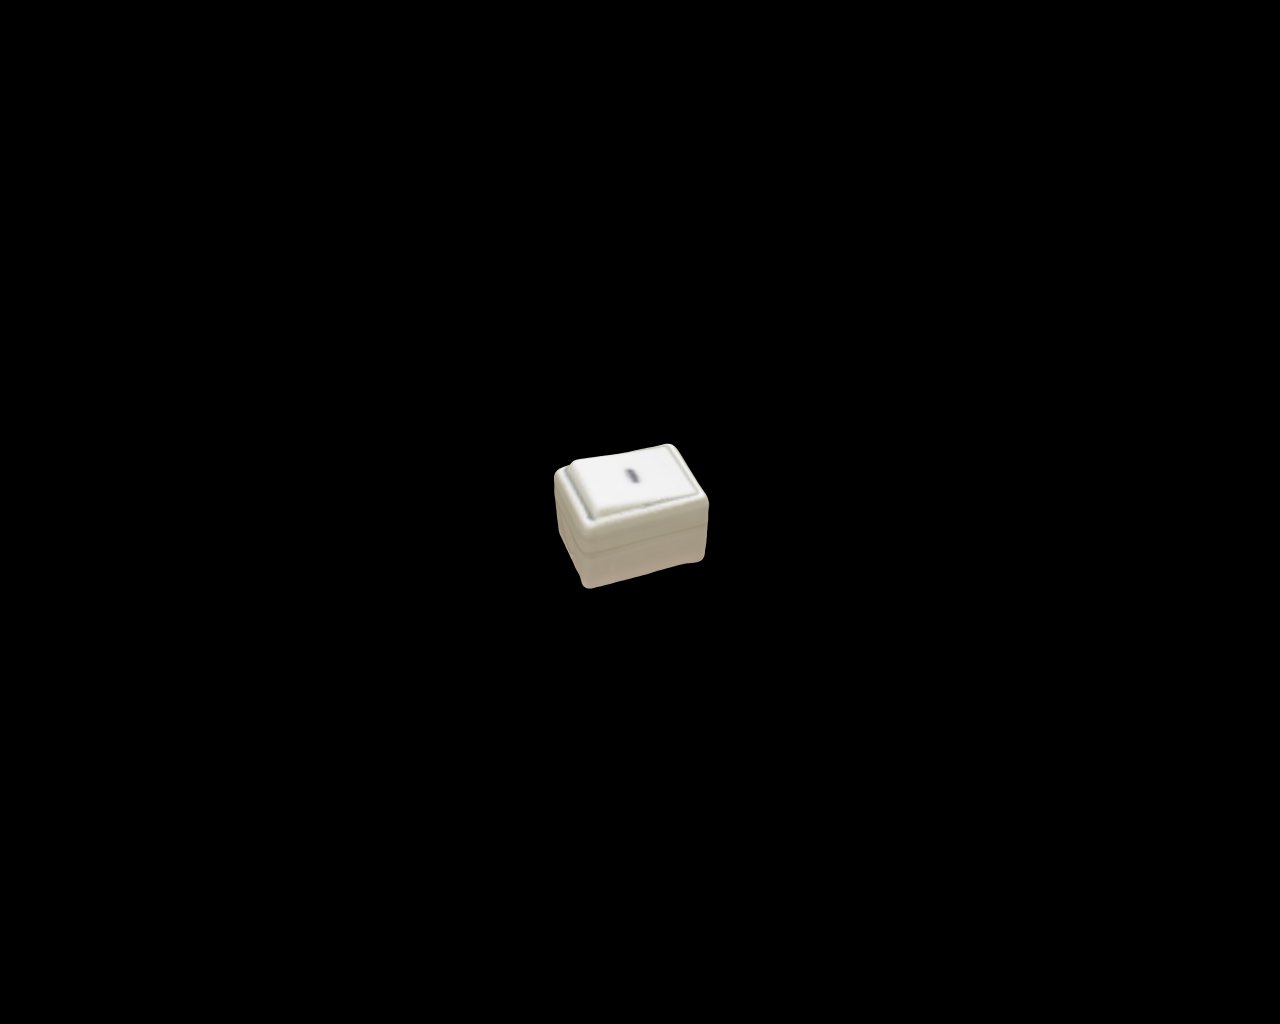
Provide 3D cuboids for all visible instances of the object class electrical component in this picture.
[{"bbox_3d":[0.001,-0.003,0.650,0.096,0.061,0.062,-14,44,-15],"label":"electrical component"}]
